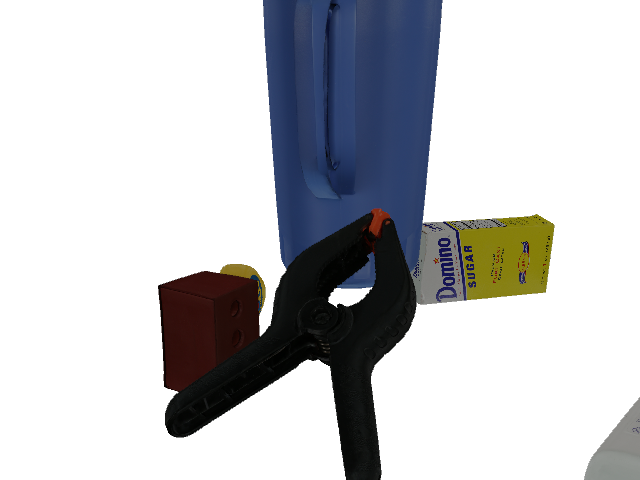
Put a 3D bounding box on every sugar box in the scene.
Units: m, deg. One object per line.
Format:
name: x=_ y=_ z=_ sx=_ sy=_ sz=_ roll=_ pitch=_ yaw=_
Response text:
sugar box: x=0.192 y=0.023 z=1.286 sx=0.176 sy=0.093 sz=0.048 roll=-6 pitch=20 yaw=-23

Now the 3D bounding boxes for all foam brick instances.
foam brick: x=-0.078 y=0.066 z=0.759 sx=0.051 sy=0.078 sz=0.052 roll=8 pitch=17 yaw=34

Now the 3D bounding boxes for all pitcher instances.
pitcher: x=0.019 y=-0.089 z=0.780 sx=0.149 sy=0.243 sz=0.145 roll=-12 pitch=23 yaw=-28

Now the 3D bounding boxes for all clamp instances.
clamp: x=0.010 y=0.058 z=0.572 sx=0.120 sy=0.171 sz=0.039 roll=27 pitch=-26 yaw=22

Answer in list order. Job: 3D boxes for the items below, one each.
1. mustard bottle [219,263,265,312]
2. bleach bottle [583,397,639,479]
mustard bottle: x=-0.095 y=0.081 z=1.172 sx=0.058 sy=0.096 sz=0.191 roll=2 pitch=28 yaw=4
bleach bottle: x=0.248 y=0.104 z=0.628 sx=0.103 sy=0.068 sz=0.250 roll=19 pitch=29 yaw=32
